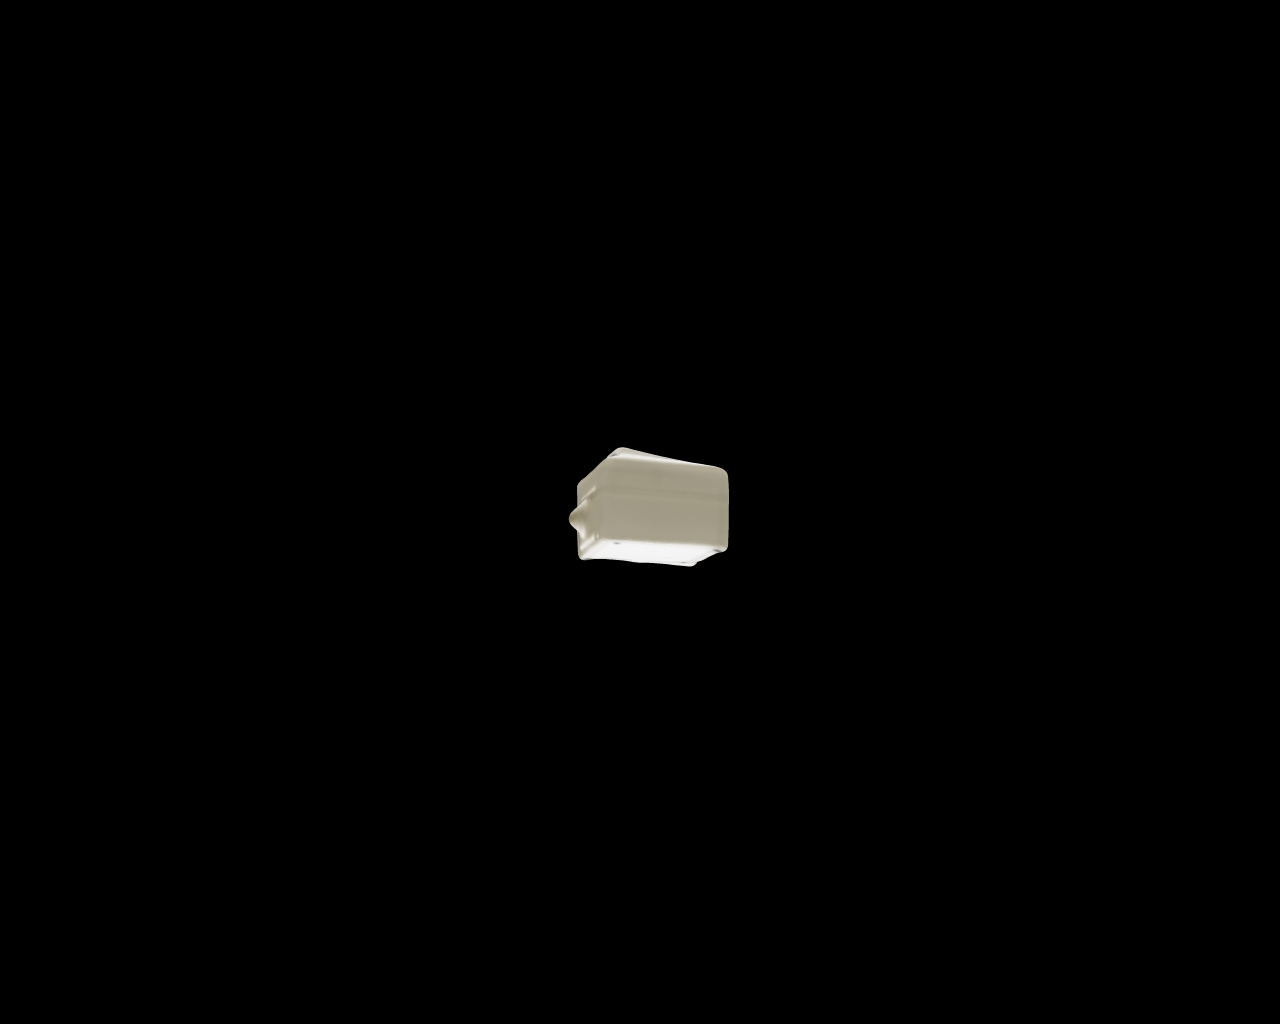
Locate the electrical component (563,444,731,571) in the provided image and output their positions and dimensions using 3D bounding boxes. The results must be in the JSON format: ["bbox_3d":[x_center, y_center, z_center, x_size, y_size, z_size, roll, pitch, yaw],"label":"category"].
[{"bbox_3d":[0.001,-0.003,0.650,0.096,0.061,0.061,5,-15,-18],"label":"electrical component"}]
